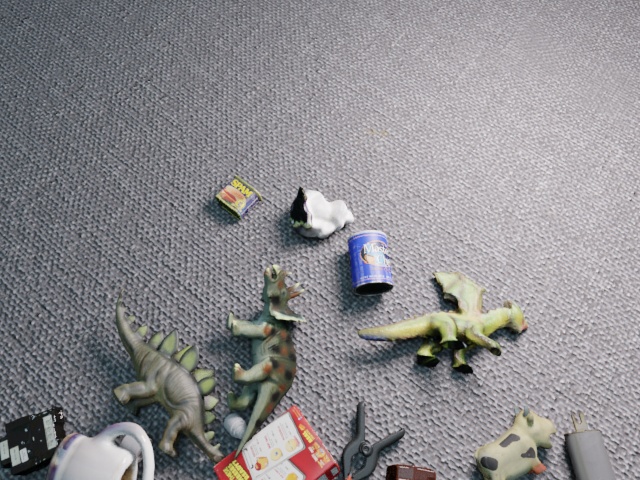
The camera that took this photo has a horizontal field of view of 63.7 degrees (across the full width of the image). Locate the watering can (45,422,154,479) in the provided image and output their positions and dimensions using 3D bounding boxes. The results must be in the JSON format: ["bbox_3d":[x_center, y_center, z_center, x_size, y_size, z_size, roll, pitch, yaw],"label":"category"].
[{"bbox_3d":[-0.462,0.542,1.050,0.225,0.103,0.350,12,80,15],"label":"watering can"}]

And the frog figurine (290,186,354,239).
[{"bbox_3d":[0.004,-0.070,1.385,0.159,0.120,0.140,4,47,-38],"label":"frog figurine"}]

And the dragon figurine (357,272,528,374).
[{"bbox_3d":[0.311,0.180,1.262,0.410,0.119,0.249,13,47,4],"label":"dragon figurine"}]
